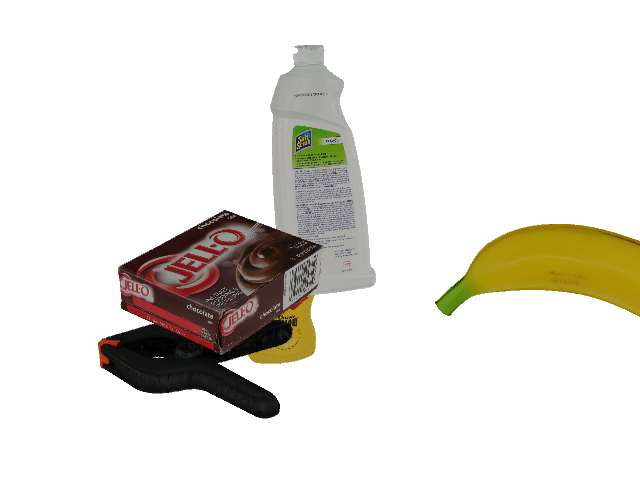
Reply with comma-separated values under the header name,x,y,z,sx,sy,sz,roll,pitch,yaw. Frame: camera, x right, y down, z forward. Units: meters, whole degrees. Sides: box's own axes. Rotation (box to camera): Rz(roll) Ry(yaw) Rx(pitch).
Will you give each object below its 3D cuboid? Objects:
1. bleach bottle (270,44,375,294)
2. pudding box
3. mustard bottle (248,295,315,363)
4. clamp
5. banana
name,x,y,z,sx,sy,sz,roll,pitch,yaw
bleach bottle,0.001,-0.074,1.098,0.102,0.251,0.068,-6,13,-17
pudding box,-0.066,0.025,0.722,0.090,0.039,0.113,21,31,29
mustard bottle,-0.052,0.071,1.452,0.096,0.192,0.058,-5,23,-16
clamp,-0.105,0.100,0.939,0.171,0.039,0.120,11,27,9
banana,0.166,0.034,0.576,0.198,0.070,0.037,17,14,14
